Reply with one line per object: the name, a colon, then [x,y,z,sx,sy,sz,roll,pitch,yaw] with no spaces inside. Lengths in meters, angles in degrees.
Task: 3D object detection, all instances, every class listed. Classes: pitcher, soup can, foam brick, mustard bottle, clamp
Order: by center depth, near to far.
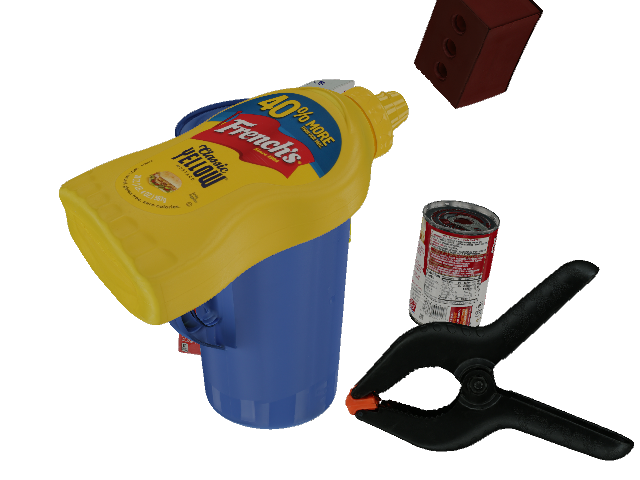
mustard bottle: [-0.032,-0.034,0.562,0.191,0.058,0.096,-29,46,-24]
clamp: [0.104,0.093,0.649,0.171,0.120,0.039,-20,-8,11]
foam brick: [0.108,-0.141,0.743,0.051,0.053,0.078,-24,-29,-29]
pitcher: [-0.047,0.023,0.816,0.149,0.243,0.145,-2,26,-4]
soup can: [0.117,0.024,0.948,0.068,0.102,0.068,5,24,-2]

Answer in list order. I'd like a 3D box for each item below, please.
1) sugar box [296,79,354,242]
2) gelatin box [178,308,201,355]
sugar box: [0.002,-0.074,1.100,0.048,0.176,0.093,3,15,17]
gelatin box: [-0.090,0.074,1.002,0.089,0.073,0.030,8,18,19]
